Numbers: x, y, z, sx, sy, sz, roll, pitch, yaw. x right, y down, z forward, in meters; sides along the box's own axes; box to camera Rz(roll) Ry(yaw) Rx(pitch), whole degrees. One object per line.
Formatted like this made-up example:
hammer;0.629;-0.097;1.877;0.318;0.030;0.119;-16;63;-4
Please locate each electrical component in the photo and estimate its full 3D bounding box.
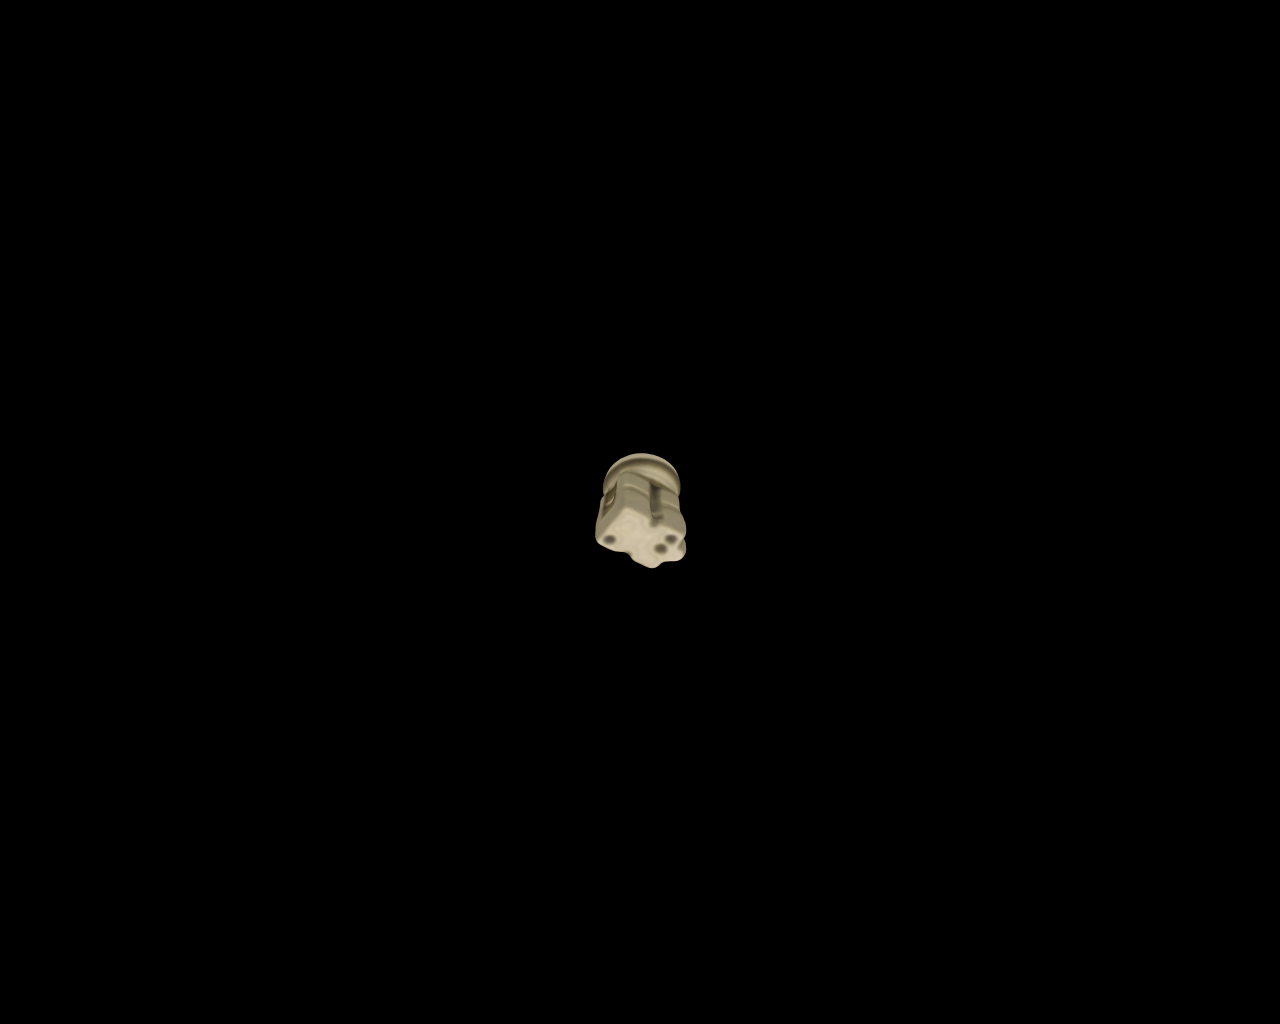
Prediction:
electrical component;0.001;-0.003;0.650;0.066;0.055;0.048;27;-53;-22
